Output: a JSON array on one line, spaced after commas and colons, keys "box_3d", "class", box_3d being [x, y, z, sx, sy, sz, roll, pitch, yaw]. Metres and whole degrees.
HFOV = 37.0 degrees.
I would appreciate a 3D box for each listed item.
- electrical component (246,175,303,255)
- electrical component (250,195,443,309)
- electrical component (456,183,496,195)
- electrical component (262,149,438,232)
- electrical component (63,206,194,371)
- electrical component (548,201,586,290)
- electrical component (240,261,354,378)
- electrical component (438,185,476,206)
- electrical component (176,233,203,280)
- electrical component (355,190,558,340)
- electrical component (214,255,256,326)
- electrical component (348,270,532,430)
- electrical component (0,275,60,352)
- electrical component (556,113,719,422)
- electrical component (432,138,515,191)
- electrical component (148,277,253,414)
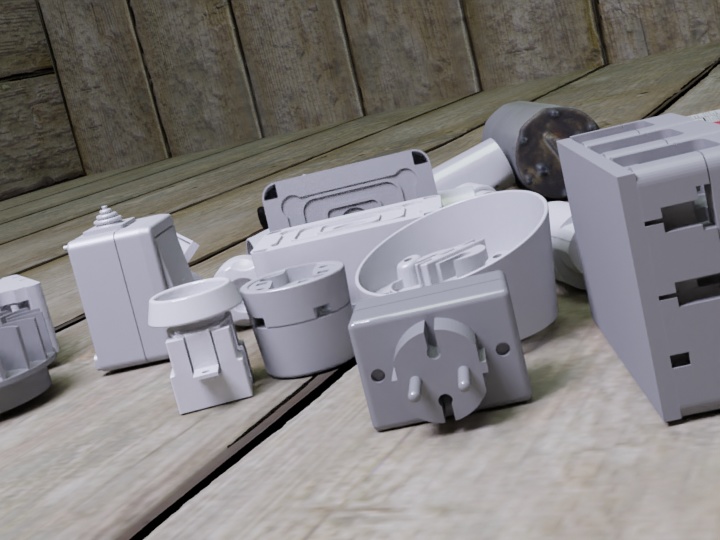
[{"box_3d": [-0.042, -0.028, 0.765, 0.077, 0.079, 0.044, -16, 23, -15], "class": "electrical component"}, {"box_3d": [0.000, 0.000, 0.626, 0.113, 0.057, 0.078, -12, 11, 6], "class": "electrical component"}, {"box_3d": [0.093, -0.048, 0.820, 0.035, 0.035, 0.061, -18, 14, -21], "class": "electrical component"}, {"box_3d": [-0.002, -0.029, 0.709, 0.113, 0.078, 0.057, -13, -1, 1], "class": "electrical component"}, {"box_3d": [-0.136, 0.005, 0.660, 0.061, 0.096, 0.061, -12, 10, 5], "class": "electrical component"}, {"box_3d": [0.120, -0.012, 0.576, 0.043, 0.043, 0.081, -15, 11, -9], "class": "electrical component"}, {"box_3d": [-0.030, 0.025, 0.558, 0.055, 0.047, 0.055, -13, 11, 3], "class": "electrical component"}, {"box_3d": [0.046, -0.034, 0.779, 0.077, 0.043, 0.079, -13, 11, 1], "class": "electrical component"}, {"box_3d": [-0.160, 0.001, 0.768, 0.078, 0.063, 0.121, -57, 19, -5], "class": "electrical component"}, {"box_3d": [0.048, 0.004, 0.525, 0.099, 0.064, 0.099, -13, 11, 3], "class": "electrical component"}, {"box_3d": [-0.074, 0.011, 0.698, 0.043, 0.043, 0.062, -14, 9, -1], "class": "electrical component"}, {"box_3d": [0.032, 0.037, 0.426, 0.066, 0.047, 0.076, -13, 11, 7], "class": "electrical component"}, {"box_3d": [-0.240, 0.039, 0.725, 0.050, 0.055, 0.089, -19, 12, -26], "class": "electrical component"}, {"box_3d": [0.128, -0.010, 0.433, 0.062, 0.089, 0.150, -13, 11, 5], "class": "electrical component"}, {"box_3d": [0.084, -0.068, 0.895, 0.077, 0.044, 0.079, -28, -9, -1], "class": "electrical component"}, {"box_3d": [-0.079, 0.036, 0.542, 0.048, 0.055, 0.066, -14, 11, -3], "class": "electrical component"}]
